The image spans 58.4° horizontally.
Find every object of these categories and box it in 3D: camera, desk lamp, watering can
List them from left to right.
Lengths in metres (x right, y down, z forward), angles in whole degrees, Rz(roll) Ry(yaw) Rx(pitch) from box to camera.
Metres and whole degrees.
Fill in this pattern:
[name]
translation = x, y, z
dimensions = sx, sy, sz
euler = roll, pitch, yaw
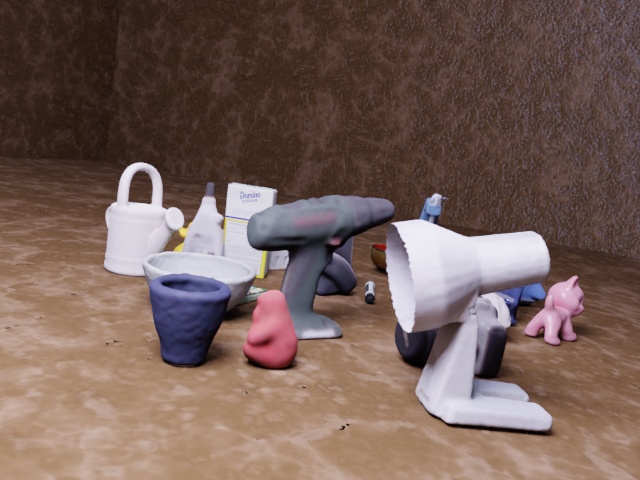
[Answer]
[watering can]
translation = -0.316, -0.039, 1.021
dimensions = 0.172, 0.194, 0.101
euler = 10, 9, 8
[camera]
translation = 0.170, 0.121, 0.805
dimensions = 0.137, 0.101, 0.142
euler = 5, 10, -25
[desk lamp]
translation = 0.163, 0.088, 0.641
dimensions = 0.203, 0.213, 0.118
euler = 8, 9, -8

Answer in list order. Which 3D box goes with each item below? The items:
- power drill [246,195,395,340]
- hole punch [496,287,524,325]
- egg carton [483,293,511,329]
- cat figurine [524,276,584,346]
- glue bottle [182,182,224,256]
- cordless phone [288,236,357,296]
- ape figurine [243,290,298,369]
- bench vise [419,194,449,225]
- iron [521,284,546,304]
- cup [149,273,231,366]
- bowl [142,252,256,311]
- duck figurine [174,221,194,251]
[power drill]
translation = -0.001, 0.034, 0.833
dimensions = 0.230, 0.208, 0.075
euler = 4, 10, -32
[hole punch]
translation = 0.337, 0.105, 1.108
dimensions = 0.108, 0.091, 0.101
euler = 13, 10, 24
[egg carton]
translation = 0.247, 0.122, 0.981
dimensions = 0.150, 0.069, 0.107
euler = 11, 9, 10
[cat figurine]
translation = 0.430, 0.119, 1.027
dimensions = 0.128, 0.118, 0.067
euler = 0, 13, -45
[glue bottle]
translation = -0.218, -0.024, 1.097
dimensions = 0.078, 0.173, 0.037
euler = 9, 9, 2
[cordless phone]
translation = 0.010, 0.004, 1.110
dimensions = 0.147, 0.185, 0.094
euler = 17, 12, 40
[ape figurine]
translation = -0.061, 0.105, 0.698
dimensions = 0.076, 0.092, 0.078
euler = 14, 10, 29
[bench vise]
translation = 0.191, 0.012, 1.130
dimensions = 0.122, 0.220, 0.207
euler = 6, 9, -17
[iron]
translation = 0.413, 0.058, 1.319
dimensions = 0.119, 0.141, 0.258
euler = 7, 9, -14
[cup]
translation = -0.158, 0.092, 0.673
dimensions = 0.092, 0.095, 0.117
euler = 5, 10, -22
[bowl]
translation = -0.180, 0.071, 0.849
dimensions = 0.167, 0.075, 0.167
euler = 9, 9, -1
[duck figurine]
translation = -0.245, 0.004, 1.172
dimensions = 0.104, 0.086, 0.077
euler = 10, 9, 3
